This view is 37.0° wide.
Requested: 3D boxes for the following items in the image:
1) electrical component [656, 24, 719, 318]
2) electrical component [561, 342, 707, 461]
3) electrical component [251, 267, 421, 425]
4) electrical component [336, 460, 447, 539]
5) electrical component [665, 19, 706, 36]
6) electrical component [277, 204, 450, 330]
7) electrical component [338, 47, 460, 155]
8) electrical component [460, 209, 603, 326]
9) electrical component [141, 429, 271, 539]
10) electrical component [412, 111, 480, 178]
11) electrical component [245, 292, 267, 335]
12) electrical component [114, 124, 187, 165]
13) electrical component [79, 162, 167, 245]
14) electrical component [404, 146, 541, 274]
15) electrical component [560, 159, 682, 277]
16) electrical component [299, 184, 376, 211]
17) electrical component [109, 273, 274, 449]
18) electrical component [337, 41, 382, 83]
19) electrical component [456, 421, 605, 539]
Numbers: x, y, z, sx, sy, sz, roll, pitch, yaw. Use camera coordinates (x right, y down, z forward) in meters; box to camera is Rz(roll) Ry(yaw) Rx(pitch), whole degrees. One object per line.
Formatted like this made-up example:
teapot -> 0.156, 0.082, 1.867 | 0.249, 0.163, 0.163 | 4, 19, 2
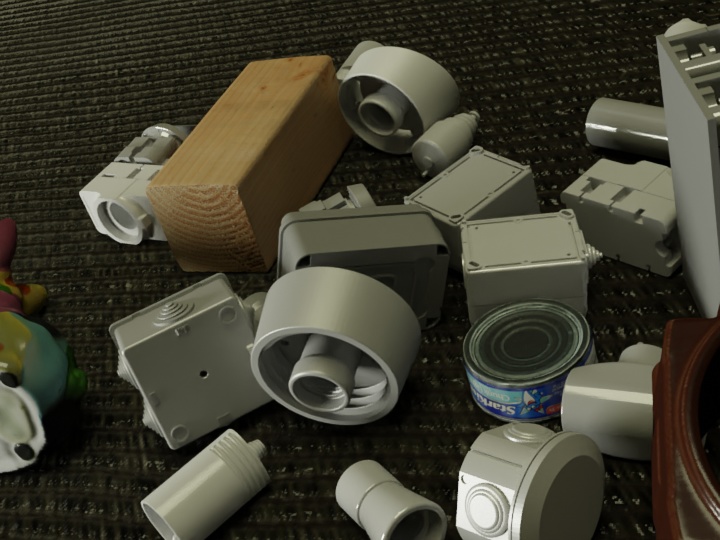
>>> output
electrical component -> 0.231, -0.043, 0.646 | 0.060, 0.186, 0.105 | -13, 36, 8
electrical component -> 0.169, 0.071, 0.644 | 0.077, 0.043, 0.079 | 4, 41, 28
electrical component -> -0.019, 0.057, 0.699 | 0.108, 0.108, 0.060 | -2, 44, 22
electrical component -> 0.015, 0.139, 0.627 | 0.044, 0.044, 0.065 | -32, 33, -18
electrical component -> 0.284, -0.188, 0.941 | 0.043, 0.043, 0.062 | 1, 42, 26
electrical component -> 0.000, 0.000, 0.764 | 0.113, 0.078, 0.057 | -5, 36, -15
electrical component -> 0.032, -0.154, 0.966 | 0.099, 0.099, 0.064 | 11, 51, 35
electrical component -> 0.121, 0.002, 0.751 | 0.096, 0.061, 0.061 | -5, 37, 5
electrical component -> -0.092, 0.136, 0.676 | 0.081, 0.043, 0.043 | -39, 40, -26
electrical component -> 0.079, -0.112, 0.935 | 0.040, 0.040, 0.078 | 15, 48, 38
electrical component -> -0.065, 0.044, 0.792 | 0.040, 0.040, 0.046 | -34, 44, -21
electrical component -> -0.194, -0.103, 1.033 | 0.078, 0.058, 0.057 | 4, 44, 29
electrical component -> -0.205, -0.061, 0.985 | 0.089, 0.050, 0.055 | 7, 42, 31
electrical component -> 0.092, -0.046, 0.821 | 0.096, 0.061, 0.062 | -36, 40, -22
electrical component -> 0.200, -0.041, 0.776 | 0.056, 0.050, 0.089 | -39, 40, -26
electrical component -> -0.013, -0.039, 0.875 | 0.055, 0.048, 0.066 | -29, 36, -2
electrical component -> -0.111, 0.063, 0.737 | 0.100, 0.099, 0.048 | -26, 23, -11
electrical component -> -0.001, -0.189, 1.072 | 0.043, 0.043, 0.081 | 2, 40, 27
electrical component -> 0.093, 0.122, 0.580 | 0.051, 0.080, 0.080 | 12, 45, 43
